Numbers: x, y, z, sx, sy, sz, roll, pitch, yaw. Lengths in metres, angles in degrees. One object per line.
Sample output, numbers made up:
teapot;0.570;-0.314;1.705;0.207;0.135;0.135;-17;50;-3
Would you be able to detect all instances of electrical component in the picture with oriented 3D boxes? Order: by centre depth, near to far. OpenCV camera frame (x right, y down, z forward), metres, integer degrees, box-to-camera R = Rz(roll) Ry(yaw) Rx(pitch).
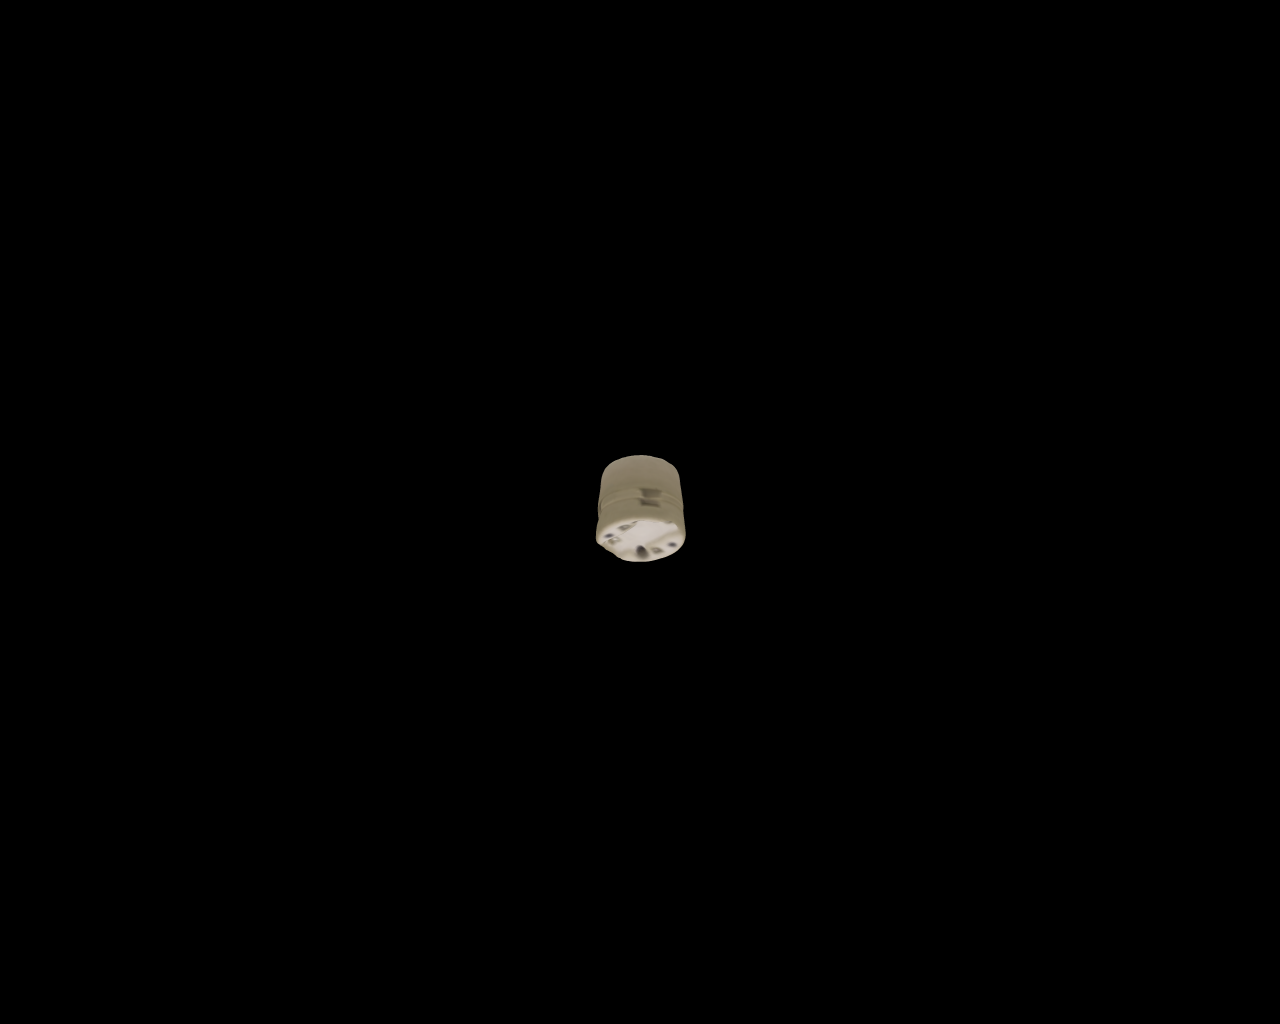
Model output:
electrical component;0.001;-0.003;0.650;0.055;0.047;0.055;0;-31;0
